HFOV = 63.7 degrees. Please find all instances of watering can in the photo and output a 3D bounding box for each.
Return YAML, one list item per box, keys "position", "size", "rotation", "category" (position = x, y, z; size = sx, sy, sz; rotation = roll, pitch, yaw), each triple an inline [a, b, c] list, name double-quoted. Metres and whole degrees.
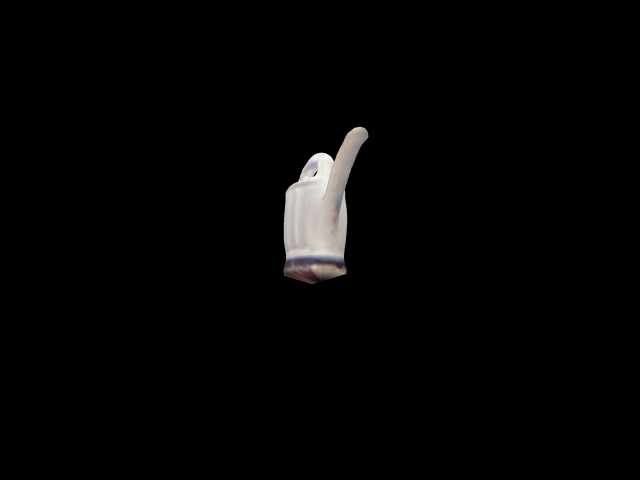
- position: [0.003, -0.043, 0.850]
  size: [0.104, 0.226, 0.345]
  rotation: [3, -9, -16]
  category: "watering can"
